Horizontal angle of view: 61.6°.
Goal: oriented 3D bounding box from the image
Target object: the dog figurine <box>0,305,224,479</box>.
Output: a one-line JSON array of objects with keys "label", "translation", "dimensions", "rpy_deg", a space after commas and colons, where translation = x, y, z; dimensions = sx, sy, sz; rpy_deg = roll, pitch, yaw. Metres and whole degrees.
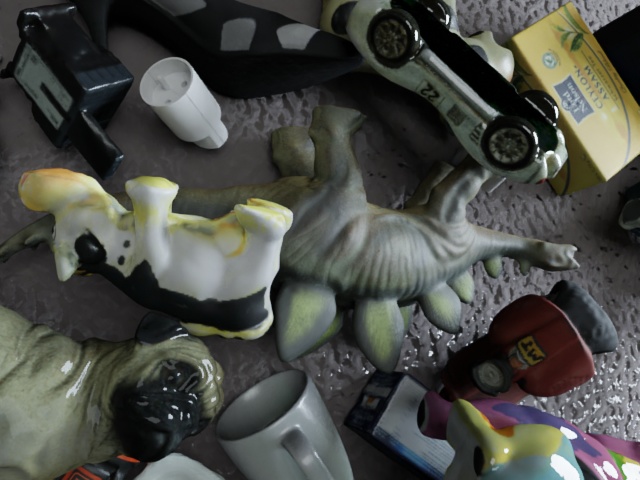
[{"label": "dog figurine", "translation": [-0.166, 0.063, 0.300], "dimensions": [0.190, 0.121, 0.172], "rpy_deg": [-24, 103, -24]}]

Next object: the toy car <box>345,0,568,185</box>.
[{"label": "toy car", "translation": [0.109, -0.121, 0.418], "dimensions": [0.202, 0.056, 0.073], "rpy_deg": [44, 47, 3]}]

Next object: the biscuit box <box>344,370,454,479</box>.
[{"label": "biscuit box", "translation": [0.121, 0.191, 0.457], "dimensions": [0.202, 0.063, 0.059], "rpy_deg": [39, 71, -9]}]

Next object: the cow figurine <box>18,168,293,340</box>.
[{"label": "cow figurine", "translation": [-0.107, 0.007, 0.345], "dimensions": [0.167, 0.068, 0.098], "rpy_deg": [11, 98, -4]}]

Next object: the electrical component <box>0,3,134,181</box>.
[{"label": "electrical component", "translation": [-0.178, -0.106, 0.403], "dimensions": [0.119, 0.075, 0.048], "rpy_deg": [48, 41, -1]}]

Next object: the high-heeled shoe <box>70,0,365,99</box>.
[{"label": "high-heeled shoe", "translation": [-0.089, -0.202, 0.449], "dimensions": [0.249, 0.086, 0.145], "rpy_deg": [-3, 82, -13]}]

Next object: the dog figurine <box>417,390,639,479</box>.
[{"label": "dog figurine", "translation": [0.174, 0.171, 0.353], "dimensions": [0.219, 0.191, 0.108], "rpy_deg": [9, 82, -4]}]

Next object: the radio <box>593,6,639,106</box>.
[{"label": "radio", "translation": [0.392, -0.147, 0.570], "dimensions": [0.229, 0.131, 0.073], "rpy_deg": [40, 73, -7]}]

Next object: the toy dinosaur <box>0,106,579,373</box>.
[{"label": "toy dinosaur", "translation": [-0.001, -0.001, 0.434], "dimensions": [0.471, 0.105, 0.198], "rpy_deg": [9, 81, -11]}]

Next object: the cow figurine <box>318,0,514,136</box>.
[{"label": "cow figurine", "translation": [0.093, -0.178, 0.504], "dimensions": [0.195, 0.085, 0.127], "rpy_deg": [11, 79, -12]}]

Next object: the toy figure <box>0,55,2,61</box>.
[{"label": "toy figure", "translation": [-0.268, -0.094, 0.390], "dimensions": [0.064, 0.058, 0.154], "rpy_deg": [14, 70, -55]}]

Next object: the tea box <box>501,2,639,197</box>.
[{"label": "tea box", "translation": [0.255, -0.144, 0.559], "dimensions": [0.098, 0.068, 0.169], "rpy_deg": [-36, 93, -21]}]

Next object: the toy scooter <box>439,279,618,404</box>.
[{"label": "toy scooter", "translation": [0.157, 0.101, 0.444], "dimensions": [0.135, 0.183, 0.075], "rpy_deg": [-31, 70, 4]}]

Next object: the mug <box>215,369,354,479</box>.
[{"label": "mug", "translation": [-0.012, 0.164, 0.401], "dimensions": [0.081, 0.110, 0.107], "rpy_deg": [-36, 105, -25]}]

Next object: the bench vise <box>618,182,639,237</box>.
[{"label": "bench vise", "translation": [0.403, 0.041, 0.535], "dimensions": [0.223, 0.129, 0.240], "rpy_deg": [21, 54, -32]}]
